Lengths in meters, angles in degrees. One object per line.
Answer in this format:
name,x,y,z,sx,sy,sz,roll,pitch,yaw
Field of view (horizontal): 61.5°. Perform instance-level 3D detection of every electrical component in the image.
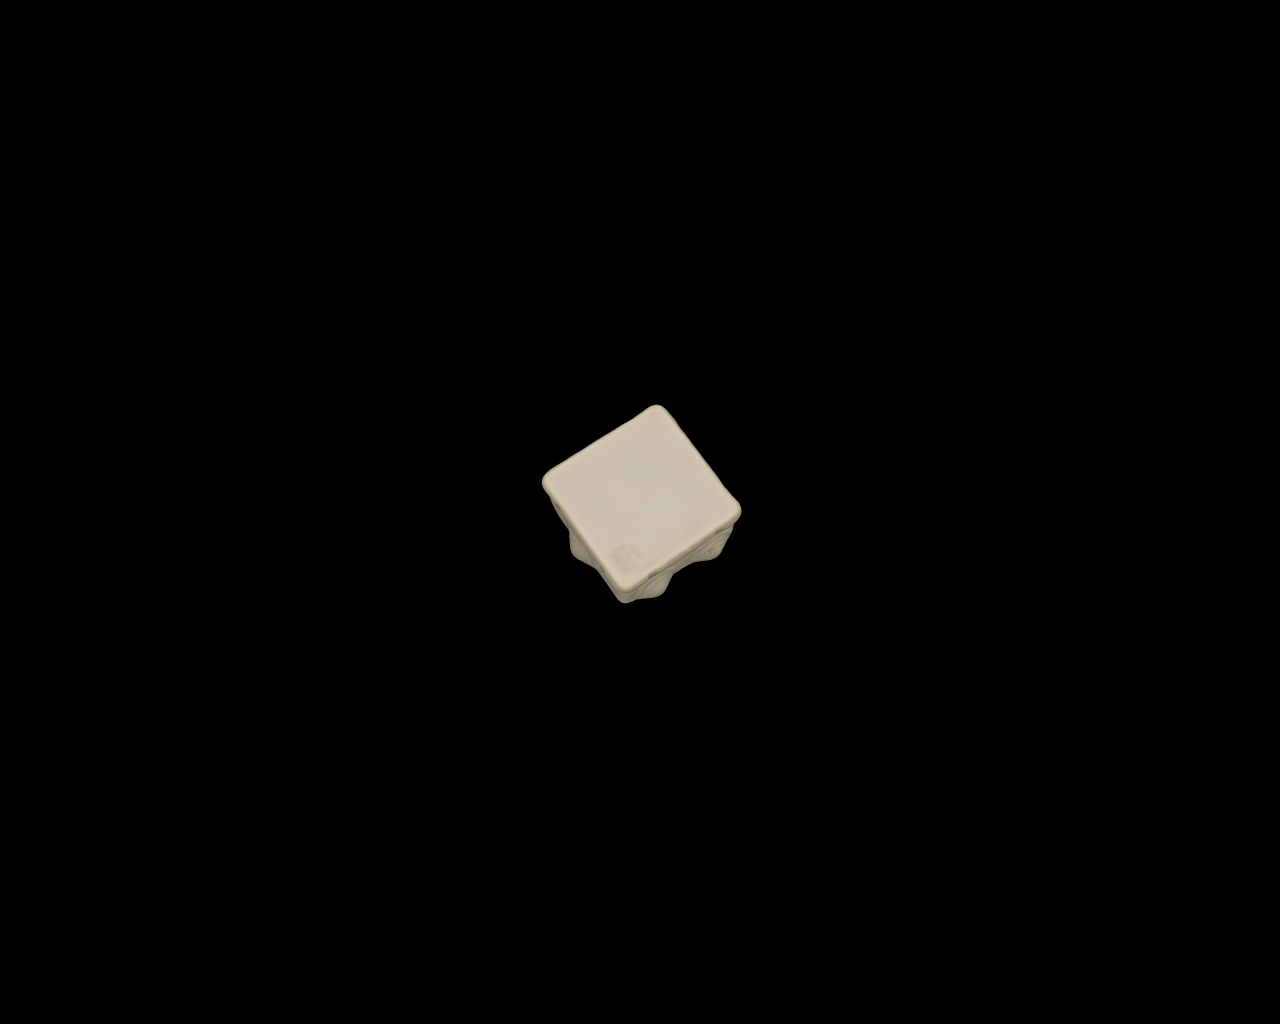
electrical component,0.001,-0.003,0.650,0.100,0.100,0.048,-33,-16,-11
